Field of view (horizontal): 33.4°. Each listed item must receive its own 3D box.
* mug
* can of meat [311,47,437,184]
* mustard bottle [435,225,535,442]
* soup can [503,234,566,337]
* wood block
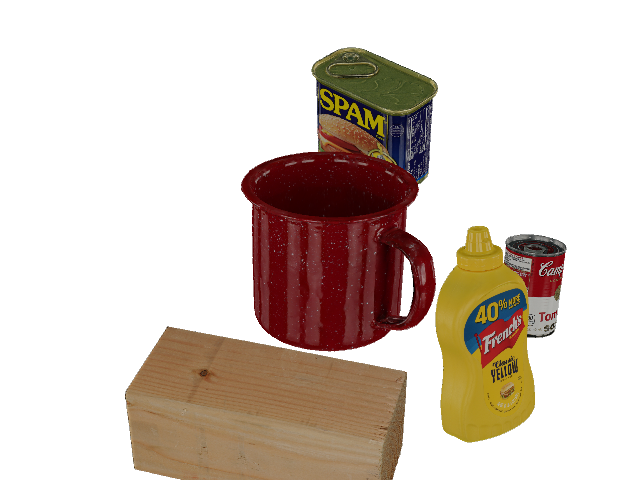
[{"bbox_3d":[0.013,0.010,0.569,0.117,0.081,0.093,22,33,37],"label":"mug"},{"bbox_3d":[0.042,-0.096,0.860,0.102,0.084,0.057,30,50,32],"label":"can of meat"},{"bbox_3d":[0.148,0.080,0.967,0.096,0.191,0.058,-17,20,-31],"label":"mustard bottle"},{"bbox_3d":[0.240,0.052,1.219,0.068,0.102,0.068,3,18,-1],"label":"soup can"},{"bbox_3d":[-0.041,0.146,0.862,0.206,0.090,0.090,10,36,13],"label":"wood block"}]
